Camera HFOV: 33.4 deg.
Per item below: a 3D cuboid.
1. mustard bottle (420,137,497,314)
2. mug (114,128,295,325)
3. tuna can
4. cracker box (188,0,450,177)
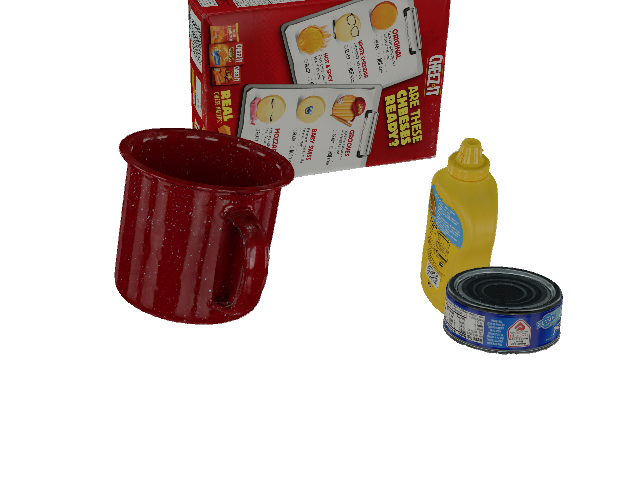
[{"bbox_3d":[0.143,-0.018,1.086,0.058,0.192,0.096,-10,38,-15],"label":"mustard bottle"},{"bbox_3d":[-0.060,-0.003,0.566,0.093,0.081,0.117,-4,27,-34],"label":"mug"},{"bbox_3d":[0.133,0.049,0.780,0.086,0.034,0.086,1,21,0],"label":"tuna can"},{"bbox_3d":[-0.004,-0.141,0.917,0.213,0.164,0.072,-10,37,-16],"label":"cracker box"}]
